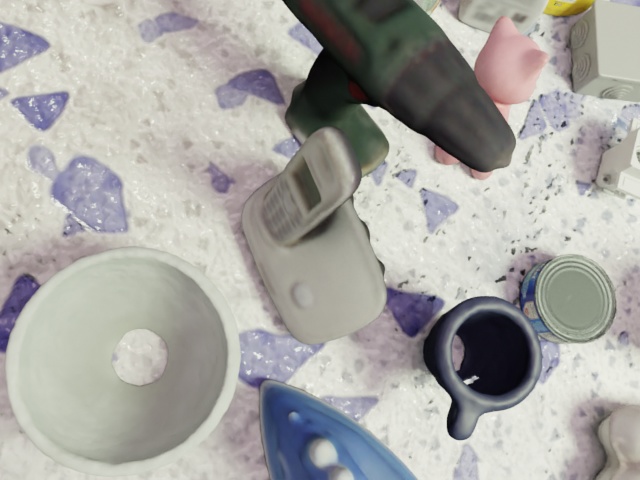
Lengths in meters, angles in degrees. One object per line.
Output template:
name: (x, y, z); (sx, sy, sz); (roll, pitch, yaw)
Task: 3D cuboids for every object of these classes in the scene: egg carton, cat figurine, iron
egg carton: (0.328, 0.213, 0.523); (0.150, 0.069, 0.107); (12, 77, -8)
cat figurine: (0.168, -0.135, 0.539); (0.067, 0.117, 0.128); (17, 76, -7)
iron: (0.037, 0.215, 0.429); (0.119, 0.141, 0.258); (-36, 87, -15)

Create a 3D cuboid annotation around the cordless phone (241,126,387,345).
cordless phone: (0.004, 0.002, 0.444); (0.094, 0.185, 0.147); (-25, 84, -15)

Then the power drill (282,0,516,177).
power drill: (0.038, -0.122, 0.464); (0.076, 0.208, 0.229); (-38, 87, -15)

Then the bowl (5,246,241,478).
bowl: (-0.148, 0.094, 0.452); (0.167, 0.074, 0.167); (2, 78, -10)

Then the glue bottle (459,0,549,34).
glue bottle: (0.199, -0.258, 0.541); (0.078, 0.173, 0.037); (16, 76, -7)

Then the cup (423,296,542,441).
cup: (0.123, 0.110, 0.491); (0.092, 0.095, 0.118); (24, 75, -5)
